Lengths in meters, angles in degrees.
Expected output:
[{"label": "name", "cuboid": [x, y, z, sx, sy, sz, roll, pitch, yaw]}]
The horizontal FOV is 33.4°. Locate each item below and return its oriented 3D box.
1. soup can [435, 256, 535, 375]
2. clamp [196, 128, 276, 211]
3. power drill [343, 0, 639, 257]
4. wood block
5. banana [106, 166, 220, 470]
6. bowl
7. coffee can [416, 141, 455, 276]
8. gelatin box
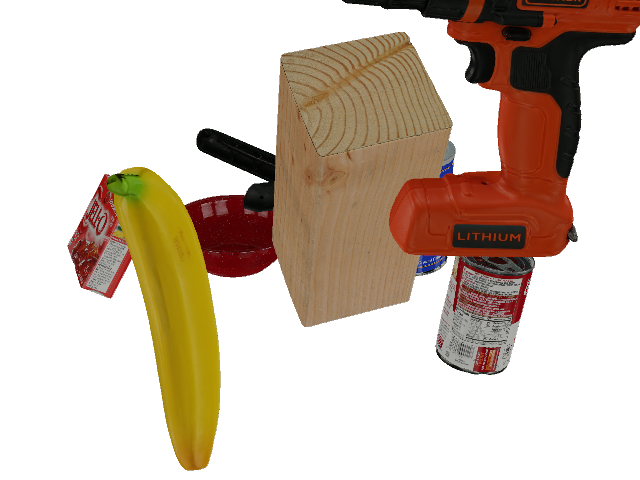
[{"label": "soup can", "cuboid": [0.142, 0.058, 0.929, 0.068, 0.102, 0.068, 8, 23, -4]}, {"label": "clamp", "cuboid": [-0.010, -0.049, 1.042, 0.209, 0.036, 0.165, 15, 20, -22]}, {"label": "power drill", "cuboid": [0.084, -0.081, 0.579, 0.184, 0.188, 0.057, 2, 35, -5]}, {"label": "wood block", "cuboid": [0.021, -0.036, 0.756, 0.090, 0.090, 0.206, -13, -33, -12]}, {"label": "banana", "cuboid": [-0.085, 0.035, 0.590, 0.037, 0.198, 0.069, 1, 33, 19]}, {"label": "bowl", "cuboid": [-0.108, 0.001, 1.321, 0.162, 0.055, 0.162, 1, 27, -1]}, {"label": "coffee can", "cuboid": [0.100, -0.044, 1.230, 0.103, 0.140, 0.103, 0, 28, 0]}, {"label": "gelatin box", "cuboid": [-0.174, -0.006, 0.871, 0.030, 0.073, 0.089, 24, 13, -28]}]
